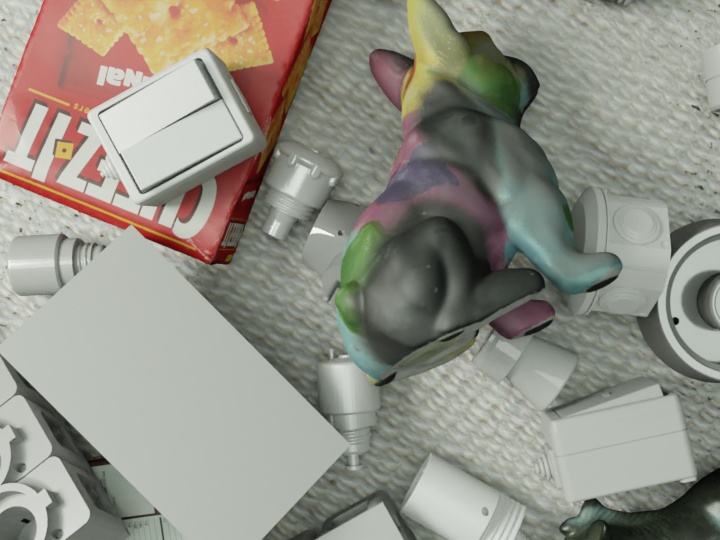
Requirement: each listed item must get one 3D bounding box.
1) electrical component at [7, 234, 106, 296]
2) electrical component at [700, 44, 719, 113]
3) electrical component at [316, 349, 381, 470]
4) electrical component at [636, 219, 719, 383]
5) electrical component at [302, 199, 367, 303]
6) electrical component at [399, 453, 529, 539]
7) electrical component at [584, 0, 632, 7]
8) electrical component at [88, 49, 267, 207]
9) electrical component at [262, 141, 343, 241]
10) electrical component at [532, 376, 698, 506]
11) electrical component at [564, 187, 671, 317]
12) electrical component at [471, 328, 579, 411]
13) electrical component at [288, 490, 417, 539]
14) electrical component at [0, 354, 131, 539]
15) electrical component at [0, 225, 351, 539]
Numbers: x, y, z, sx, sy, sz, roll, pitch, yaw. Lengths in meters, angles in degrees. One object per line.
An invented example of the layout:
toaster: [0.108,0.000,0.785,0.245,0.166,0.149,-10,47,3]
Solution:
electrical component: [-0.196,-0.004,0.712,0.078,0.040,0.040,-3,90,3]
electrical component: [0.285,-0.148,0.677,0.138,0.052,0.073,-9,89,3]
electrical component: [-0.006,0.090,0.700,0.040,0.040,0.078,-4,90,3]
electrical component: [0.233,0.020,0.675,0.108,0.060,0.108,0,90,4]
electrical component: [0.000,0.000,0.685,0.077,0.079,0.043,25,131,3]
electrical component: [0.071,0.157,0.694,0.081,0.043,0.043,29,92,3]
electrical component: [0.150,-0.195,0.690,0.081,0.043,0.043,25,91,3]
electrical component: [-0.112,-0.078,0.627,0.096,0.061,0.061,-28,91,3]
electrical component: [-0.043,-0.050,0.702,0.048,0.048,0.062,27,98,3]
electrical component: [0.154,0.107,0.680,0.096,0.062,0.061,-13,89,3]
electrical component: [0.158,-0.010,0.672,0.051,0.080,0.080,7,90,-2]
electrical component: [0.106,0.058,0.691,0.055,0.045,0.045,34,92,4]
electrical component: [0.016,0.249,0.688,0.105,0.060,0.186,-29,88,3]
electrical component: [-0.226,0.128,0.669,0.089,0.061,0.150,-38,62,-4]
electrical component: [-0.113,0.080,0.658,0.186,0.060,0.105,45,75,-2]
